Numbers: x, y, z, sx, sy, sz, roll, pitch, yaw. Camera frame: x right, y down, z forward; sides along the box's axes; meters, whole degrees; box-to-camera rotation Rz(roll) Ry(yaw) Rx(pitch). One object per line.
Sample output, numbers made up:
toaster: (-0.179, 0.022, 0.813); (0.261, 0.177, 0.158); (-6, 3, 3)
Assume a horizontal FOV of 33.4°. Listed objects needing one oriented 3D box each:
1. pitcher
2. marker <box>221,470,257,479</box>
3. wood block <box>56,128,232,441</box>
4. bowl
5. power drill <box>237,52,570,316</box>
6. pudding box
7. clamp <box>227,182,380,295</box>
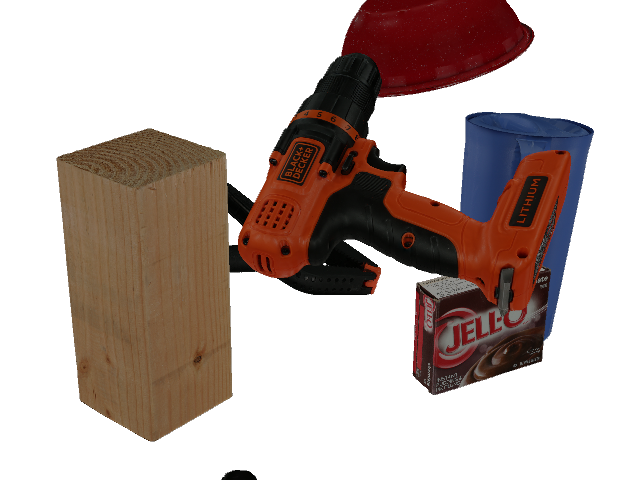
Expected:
pitcher: (0.208, -0.011, 1.140); (0.148, 0.243, 0.145); (-9, 21, -38)
marker: (-0.048, 0.129, 0.417); (0.020, 0.020, 0.121); (0, 24, 17)
wood block: (-0.129, 0.032, 0.805); (0.090, 0.206, 0.090); (21, 31, 36)
bowl: (0.082, -0.168, 0.838); (0.162, 0.055, 0.162); (-14, 24, 6)
power drill: (0.060, -0.039, 0.687); (0.188, 0.184, 0.057); (14, -32, 18)
pudding box: (0.132, 0.068, 0.876); (0.113, 0.090, 0.039); (-15, 31, -25)
clamp: (-0.044, 0.015, 1.091); (0.210, 0.036, 0.164); (22, 34, 8)
